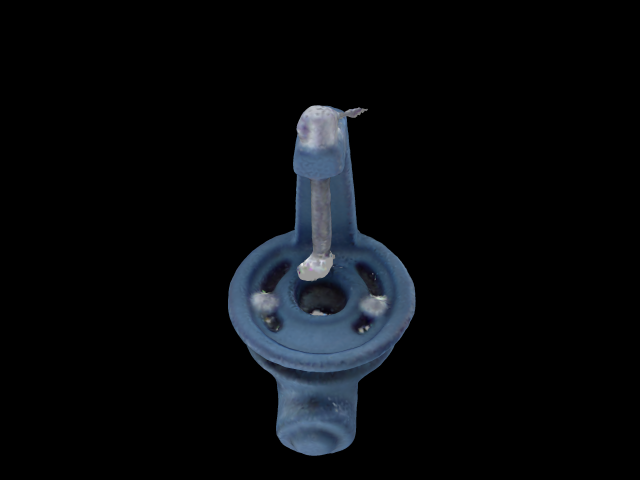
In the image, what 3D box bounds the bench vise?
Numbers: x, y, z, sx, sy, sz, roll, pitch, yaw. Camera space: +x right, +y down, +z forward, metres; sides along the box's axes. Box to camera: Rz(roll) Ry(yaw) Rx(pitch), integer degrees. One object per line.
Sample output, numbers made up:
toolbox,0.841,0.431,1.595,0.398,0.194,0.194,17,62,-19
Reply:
bench vise,-0.008,0.003,0.398,0.121,0.220,0.207,-7,28,-12
